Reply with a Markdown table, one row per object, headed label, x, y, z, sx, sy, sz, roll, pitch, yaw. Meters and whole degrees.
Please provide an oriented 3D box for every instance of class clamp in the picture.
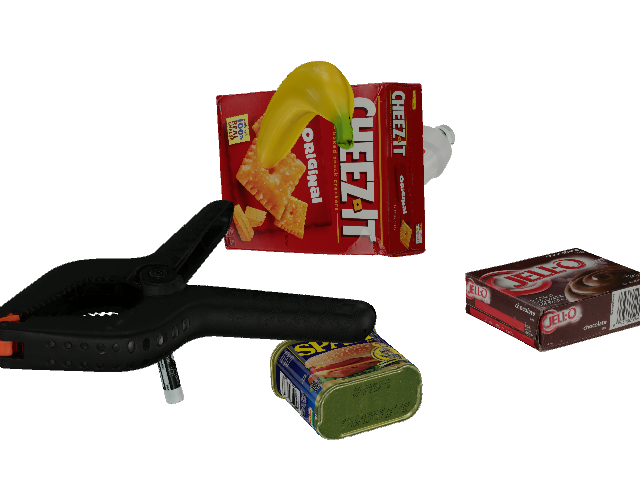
| label | x | y | z | sx | sy | sz | roll | pitch | yaw |
| --- | --- | --- | --- | --- | --- | --- | --- | --- | --- |
| clamp | -0.095 | 0.029 | 0.621 | 0.209 | 0.036 | 0.165 | -10 | 31 | -29 |

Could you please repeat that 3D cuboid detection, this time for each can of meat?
| label | x | y | z | sx | sy | sz | roll | pitch | yaw |
| --- | --- | --- | --- | --- | --- | --- | --- | --- | --- |
| can of meat | 0.022 | 0.115 | 0.878 | 0.102 | 0.057 | 0.084 | -12 | 25 | -24 |

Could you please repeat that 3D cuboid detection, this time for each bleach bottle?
| label | x | y | z | sx | sy | sz | roll | pitch | yaw |
| --- | --- | --- | --- | --- | --- | --- | --- | --- | --- |
| bleach bottle | 0.067 | -0.081 | 1.279 | 0.103 | 0.068 | 0.250 | 28 | 45 | 34 |

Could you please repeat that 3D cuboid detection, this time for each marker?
| label | x | y | z | sx | sy | sz | roll | pitch | yaw |
| --- | --- | --- | --- | --- | --- | --- | --- | --- | --- |
| marker | -0.161 | 0.108 | 1.087 | 0.020 | 0.121 | 0.020 | -11 | 13 | 2 |

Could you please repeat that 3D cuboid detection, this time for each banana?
| label | x | y | z | sx | sy | sz | roll | pitch | yaw |
| --- | --- | --- | --- | --- | --- | --- | --- | --- | --- |
| banana | -0.015 | -0.096 | 0.803 | 0.037 | 0.069 | 0.198 | 16 | -5 | -17 |

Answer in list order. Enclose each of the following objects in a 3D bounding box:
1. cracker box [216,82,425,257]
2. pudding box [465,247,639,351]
| label | x | y | z | sx | sy | sz | roll | pitch | yaw |
| --- | --- | --- | --- | --- | --- | --- | --- | --- | --- |
| cracker box | -0.004 | -0.069 | 1.060 | 0.214 | 0.164 | 0.071 | 2 | 7 | 39 |
| pudding box | 0.178 | 0.042 | 0.797 | 0.113 | 0.039 | 0.090 | -9 | 20 | -27 |
